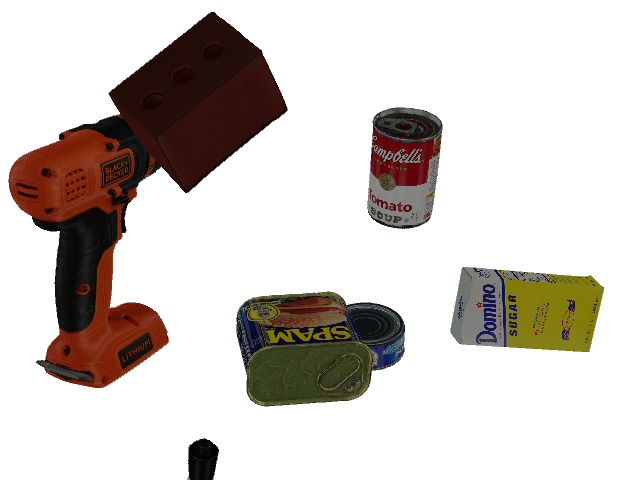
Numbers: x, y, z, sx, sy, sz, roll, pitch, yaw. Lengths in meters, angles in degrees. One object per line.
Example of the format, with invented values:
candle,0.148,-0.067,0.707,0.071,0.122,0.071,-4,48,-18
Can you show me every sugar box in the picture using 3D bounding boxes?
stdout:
sugar box,0.258,0.088,1.339,0.176,0.093,0.048,3,19,-13

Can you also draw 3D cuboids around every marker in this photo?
marker,-0.079,0.176,0.686,0.020,0.121,0.020,6,31,-4

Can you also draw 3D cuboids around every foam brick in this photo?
foam brick,-0.068,-0.078,0.601,0.053,0.078,0.051,43,-11,34

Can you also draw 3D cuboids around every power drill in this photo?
power drill,-0.154,0.000,0.798,0.057,0.188,0.184,11,23,26

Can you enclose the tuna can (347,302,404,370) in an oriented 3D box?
tuna can,0.049,0.103,1.157,0.086,0.034,0.086,0,30,0

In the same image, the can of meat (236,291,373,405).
can of meat,-0.016,0.087,0.880,0.102,0.057,0.084,-2,29,-12

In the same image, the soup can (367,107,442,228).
soup can,0.082,-0.072,1.058,0.068,0.102,0.068,2,34,-1
